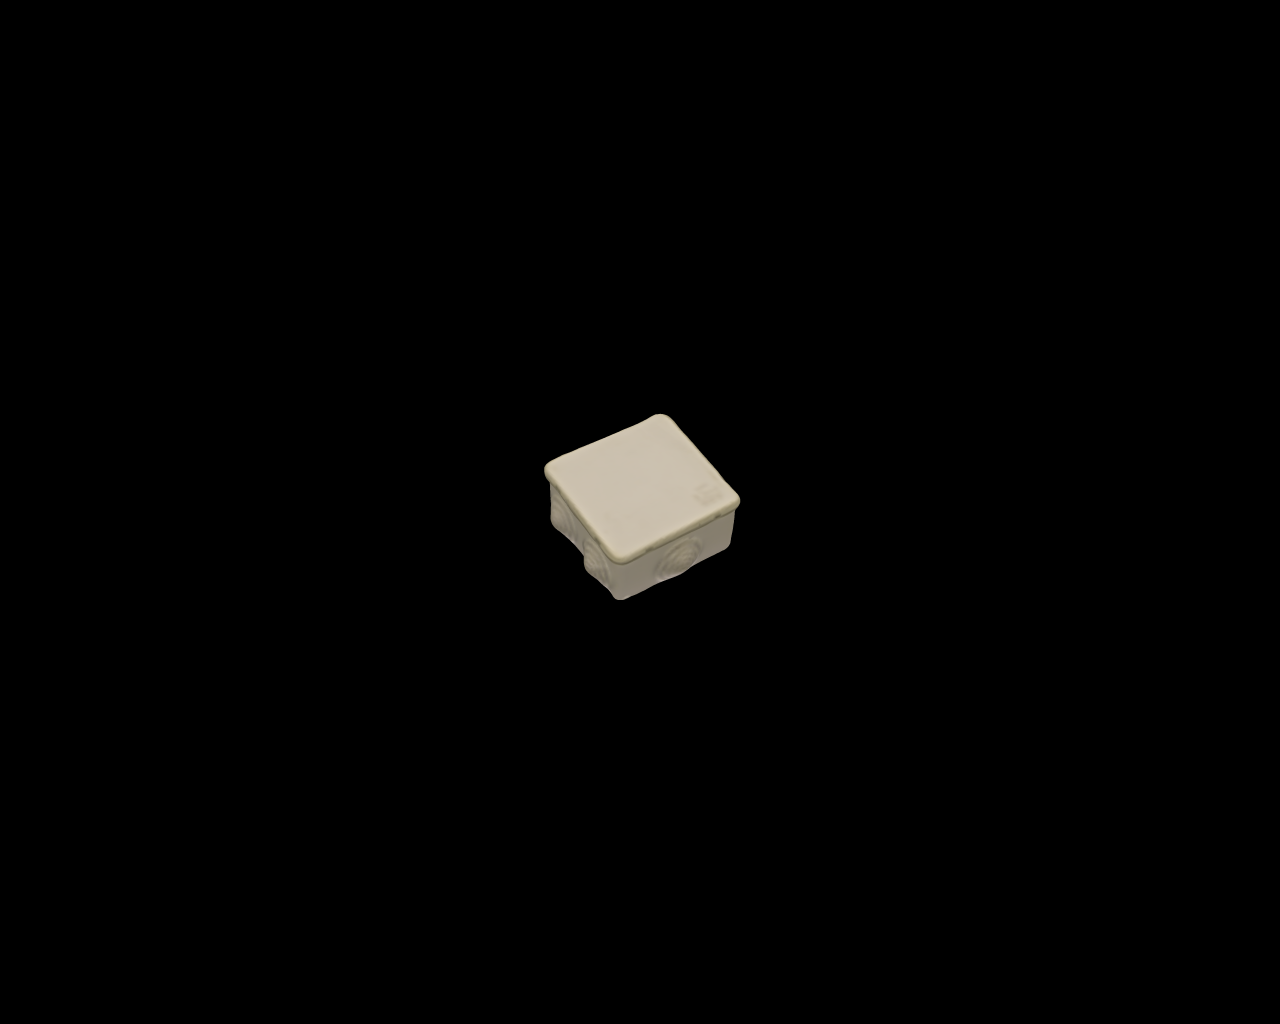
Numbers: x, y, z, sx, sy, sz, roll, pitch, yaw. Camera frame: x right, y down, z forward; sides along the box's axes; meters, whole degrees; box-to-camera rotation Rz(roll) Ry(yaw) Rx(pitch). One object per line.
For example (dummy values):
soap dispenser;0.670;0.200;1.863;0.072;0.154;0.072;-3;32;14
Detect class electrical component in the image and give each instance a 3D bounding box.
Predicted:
electrical component;0.001;-0.003;0.650;0.100;0.100;0.048;-25;-36;-20
